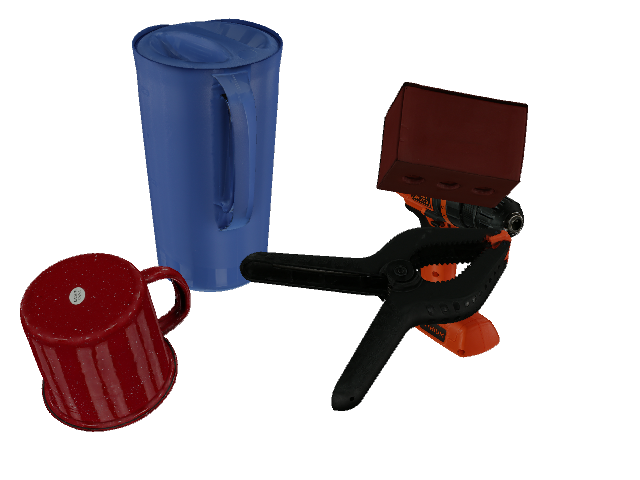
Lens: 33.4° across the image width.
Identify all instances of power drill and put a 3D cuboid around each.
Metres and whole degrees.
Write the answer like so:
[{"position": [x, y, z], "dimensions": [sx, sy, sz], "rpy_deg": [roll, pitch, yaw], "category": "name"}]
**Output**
[{"position": [0.140, 0.018, 1.070], "dimensions": [0.057, 0.188, 0.185], "rpy_deg": [-16, 26, -24], "category": "power drill"}]

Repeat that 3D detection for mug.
[{"position": [-0.136, 0.057, 0.699], "dimensions": [0.117, 0.081, 0.093], "rpy_deg": [-30, 47, -22], "category": "mug"}]

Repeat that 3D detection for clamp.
[{"position": [0.061, 0.044, 0.817], "dimensions": [0.209, 0.036, 0.165], "rpy_deg": [-15, 46, -15], "category": "clamp"}]

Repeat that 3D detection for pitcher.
[{"position": [-0.099, -0.072, 0.990], "dimensions": [0.145, 0.243, 0.149], "rpy_deg": [12, 32, 18], "category": "pitcher"}]

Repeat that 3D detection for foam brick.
[{"position": [0.078, -0.056, 0.643], "dimensions": [0.078, 0.051, 0.053], "rpy_deg": [9, -19, -7], "category": "foam brick"}]
